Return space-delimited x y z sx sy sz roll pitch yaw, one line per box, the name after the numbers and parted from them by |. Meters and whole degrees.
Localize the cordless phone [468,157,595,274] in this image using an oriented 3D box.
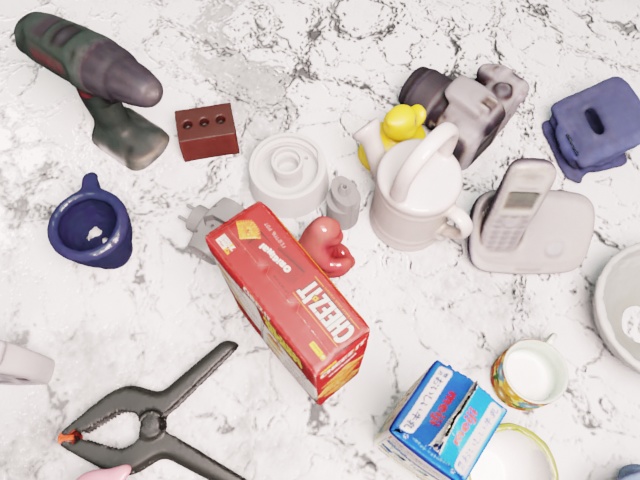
0.255 -0.031 0.658 0.147 0.185 0.094 -1 67 0 | cordless phone

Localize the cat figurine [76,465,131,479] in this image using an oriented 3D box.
-0.238 0.269 0.566 0.128 0.118 0.067 -18 68 -7 | cat figurine

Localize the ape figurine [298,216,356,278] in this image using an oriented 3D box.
0.006 0.002 0.693 0.076 0.092 0.078 -5 67 -2 | ape figurine

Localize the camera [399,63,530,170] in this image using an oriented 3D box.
0.187 -0.190 0.770 0.136 0.101 0.143 39 72 15 | camera

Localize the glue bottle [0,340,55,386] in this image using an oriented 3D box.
-0.349 0.121 0.598 0.078 0.173 0.037 2 67 1 | glue bottle

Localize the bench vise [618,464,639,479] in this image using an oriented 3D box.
0.318 0.303 0.499 0.121 0.220 0.207 6 67 3 | bench vise

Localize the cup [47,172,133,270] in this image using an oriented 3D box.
-0.267 -0.014 0.697 0.091 0.095 0.117 -8 67 -4 | cup

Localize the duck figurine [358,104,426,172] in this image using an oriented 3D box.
0.099 -0.140 0.757 0.105 0.086 0.077 -34 71 -13 | duck figurine

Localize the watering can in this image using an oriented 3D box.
0.107 -0.071 0.669 0.172 0.194 0.101 23 69 9 | watering can

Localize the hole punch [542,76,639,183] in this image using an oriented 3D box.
0.364 -0.147 0.758 0.101 0.091 0.108 -14 68 -6 | hole punch

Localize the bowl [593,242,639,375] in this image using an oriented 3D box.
0.391 0.091 0.667 0.167 0.075 0.167 0 67 0 | bowl

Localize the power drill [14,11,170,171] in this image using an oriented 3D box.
-0.260 -0.178 0.705 0.229 0.208 0.076 33 71 13 | power drill
